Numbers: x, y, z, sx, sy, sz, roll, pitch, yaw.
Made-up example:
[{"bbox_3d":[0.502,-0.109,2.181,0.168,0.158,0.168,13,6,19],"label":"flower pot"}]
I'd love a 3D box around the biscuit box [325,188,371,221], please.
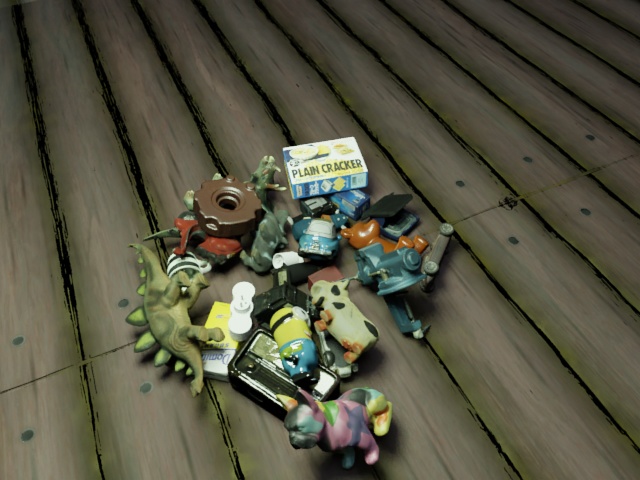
[{"bbox_3d":[0.052,-0.136,1.547,0.203,0.059,0.063,35,58,28],"label":"biscuit box"}]

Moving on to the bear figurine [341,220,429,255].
[{"bbox_3d":[0.161,0.000,1.387,0.120,0.132,0.196,0,39,-51],"label":"bear figurine"}]

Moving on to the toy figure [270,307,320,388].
[{"bbox_3d":[-0.054,0.220,1.130,0.089,0.082,0.180,-6,50,-8],"label":"toy figure"}]

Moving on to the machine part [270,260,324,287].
[{"bbox_3d":[-0.057,0.089,1.351,0.139,0.084,0.039,-17,19,-25],"label":"machine part"}]

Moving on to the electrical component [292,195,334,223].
[{"bbox_3d":[-0.027,-0.084,1.513,0.119,0.047,0.075,-22,51,-19],"label":"electrical component"}]

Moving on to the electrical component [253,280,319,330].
[{"bbox_3d":[-0.086,0.161,1.241,0.134,0.114,0.058,-31,37,32],"label":"electrical component"}]

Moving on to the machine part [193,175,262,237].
[{"bbox_3d":[-0.234,-0.086,1.359,0.179,0.056,0.179,7,49,-9],"label":"machine part"}]

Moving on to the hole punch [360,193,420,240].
[{"bbox_3d":[0.199,-0.065,1.477,0.142,0.092,0.116,-42,29,-27],"label":"hole punch"}]

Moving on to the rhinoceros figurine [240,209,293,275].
[{"bbox_3d":[-0.132,-0.002,1.405,0.073,0.112,0.190,-13,49,48],"label":"rhinoceros figurine"}]

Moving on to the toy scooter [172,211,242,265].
[{"bbox_3d":[-0.293,0.009,1.341,0.184,0.075,0.135,26,42,-2],"label":"toy scooter"}]

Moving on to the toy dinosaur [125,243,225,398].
[{"bbox_3d":[-0.349,0.154,1.223,0.198,0.105,0.472,-36,54,14],"label":"toy dinosaur"}]

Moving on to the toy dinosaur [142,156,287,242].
[{"bbox_3d":[-0.265,-0.068,1.468,0.192,0.131,0.405,33,63,27],"label":"toy dinosaur"}]

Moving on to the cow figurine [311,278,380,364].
[{"bbox_3d":[0.053,0.164,1.194,0.127,0.085,0.195,-26,62,-41],"label":"cow figurine"}]

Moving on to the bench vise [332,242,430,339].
[{"bbox_3d":[0.169,0.119,1.251,0.129,0.224,0.240,-20,86,-45],"label":"bench vise"}]

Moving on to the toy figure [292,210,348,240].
[{"bbox_3d":[0.001,-0.039,1.465,0.154,0.064,0.058,-14,13,-16],"label":"toy figure"}]

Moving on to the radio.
[{"bbox_3d":[-0.081,0.300,1.158,0.230,0.073,0.131,26,52,23],"label":"radio"}]

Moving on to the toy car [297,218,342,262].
[{"bbox_3d":[-0.003,-0.004,1.364,0.109,0.161,0.102,9,94,7],"label":"toy car"}]

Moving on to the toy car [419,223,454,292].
[{"bbox_3d":[0.293,0.044,1.365,0.053,0.089,0.202,21,54,16],"label":"toy car"}]

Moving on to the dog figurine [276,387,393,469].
[{"bbox_3d":[0.024,0.331,1.032,0.219,0.108,0.191,42,51,-20],"label":"dog figurine"}]

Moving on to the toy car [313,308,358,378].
[{"bbox_3d":[0.033,0.225,1.236,0.073,0.056,0.202,-6,49,-13],"label":"toy car"}]
